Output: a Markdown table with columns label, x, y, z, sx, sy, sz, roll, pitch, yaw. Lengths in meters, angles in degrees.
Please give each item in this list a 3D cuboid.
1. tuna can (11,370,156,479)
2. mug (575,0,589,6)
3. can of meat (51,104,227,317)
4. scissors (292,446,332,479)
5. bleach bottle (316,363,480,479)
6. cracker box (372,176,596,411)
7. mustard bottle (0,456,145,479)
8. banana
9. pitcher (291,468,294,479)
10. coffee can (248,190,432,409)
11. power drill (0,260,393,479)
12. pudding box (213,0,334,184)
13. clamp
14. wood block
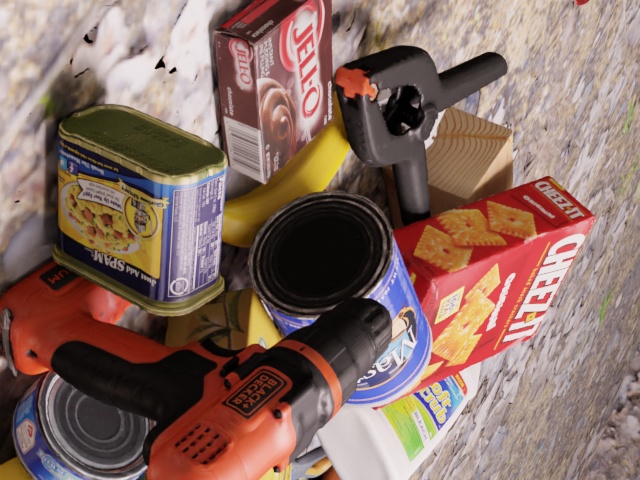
| label | x | y | z | sx | sy | sz | roll | pitch | yaw |
| --- | --- | --- | --- | --- | --- | --- | --- | --- | --- |
| tuna can | -0.139 | 0.113 | 0.645 | 0.034 | 0.086 | 0.086 | -41 | 172 | 37 |
| mug | 0.227 | -0.287 | 0.996 | 0.093 | 0.082 | 0.117 | -8 | 120 | -61 |
| can of meat | -0.100 | -0.019 | 0.589 | 0.057 | 0.102 | 0.084 | -31 | 137 | -48 |
| scissors | -0.042 | 0.222 | 0.979 | 0.096 | 0.016 | 0.201 | -46 | 159 | 13 |
| bleach bottle | 0.093 | 0.146 | 1.042 | 0.250 | 0.068 | 0.102 | -35 | 100 | -52 |
| cracker box | 0.128 | 0.046 | 0.942 | 0.213 | 0.072 | 0.164 | -18 | 141 | -36 |
| mustard bottle | -0.147 | 0.158 | 0.708 | 0.191 | 0.058 | 0.096 | -28 | 137 | -52 |
| banana | -0.020 | -0.050 | 0.789 | 0.197 | 0.037 | 0.070 | -44 | 151 | -37 |
| pitcher | -0.080 | 0.281 | 0.861 | 0.144 | 0.149 | 0.243 | -26 | 132 | -39 |
| coffee can | 0.018 | 0.046 | 0.769 | 0.102 | 0.103 | 0.140 | -55 | 148 | -20 |
| power drill | -0.073 | 0.059 | 0.609 | 0.184 | 0.188 | 0.057 | -36 | 141 | -43 |
| pudding box | -0.028 | -0.109 | 0.716 | 0.089 | 0.039 | 0.113 | -46 | 150 | -38 |
| clamp | 0.077 | -0.103 | 0.827 | 0.164 | 0.036 | 0.209 | -62 | 149 | -1 |
| wood block | 0.130 | -0.026 | 1.039 | 0.090 | 0.091 | 0.206 | -53 | 152 | -24 |
